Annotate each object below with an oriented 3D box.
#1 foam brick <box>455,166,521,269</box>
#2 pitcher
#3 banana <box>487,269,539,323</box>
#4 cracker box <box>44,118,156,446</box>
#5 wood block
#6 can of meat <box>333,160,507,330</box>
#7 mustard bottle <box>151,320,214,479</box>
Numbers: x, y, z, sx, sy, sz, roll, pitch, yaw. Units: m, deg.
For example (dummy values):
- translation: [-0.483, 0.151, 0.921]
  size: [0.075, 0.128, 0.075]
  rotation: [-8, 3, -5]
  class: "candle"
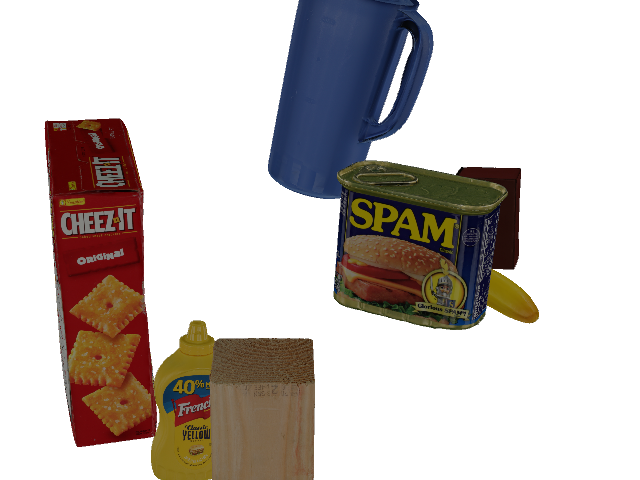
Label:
- translation: [0.138, -0.019, 0.883]
  size: [0.053, 0.078, 0.051]
  rotation: [2, 16, 14]
  class: "foam brick"
- translation: [0.025, -0.171, 1.205]
  size: [0.145, 0.243, 0.149]
  rotation: [10, 22, -11]
  class: "pitcher"
- translation: [0.136, 0.046, 1.110]
  size: [0.198, 0.037, 0.069]
  rotation: [9, 48, 23]
  class: "banana"
- translation: [-0.176, 0.028, 0.852]
  size: [0.072, 0.214, 0.164]
  rotation: [-5, 26, -14]
  class: "cracker box"
- translation: [-0.051, 0.199, 0.952]
  size: [0.090, 0.206, 0.091]
  rotation: [0, 20, -2]
  class: "wood block"
- translation: [0.059, 0.003, 0.665]
  size: [0.102, 0.084, 0.057]
  rotation: [13, 22, 23]
  class: "can of meat"
- translation: [-0.148, 0.186, 1.256]
  size: [0.096, 0.192, 0.058]
  rotation: [0, 16, -15]
  class: "mustard bottle"
